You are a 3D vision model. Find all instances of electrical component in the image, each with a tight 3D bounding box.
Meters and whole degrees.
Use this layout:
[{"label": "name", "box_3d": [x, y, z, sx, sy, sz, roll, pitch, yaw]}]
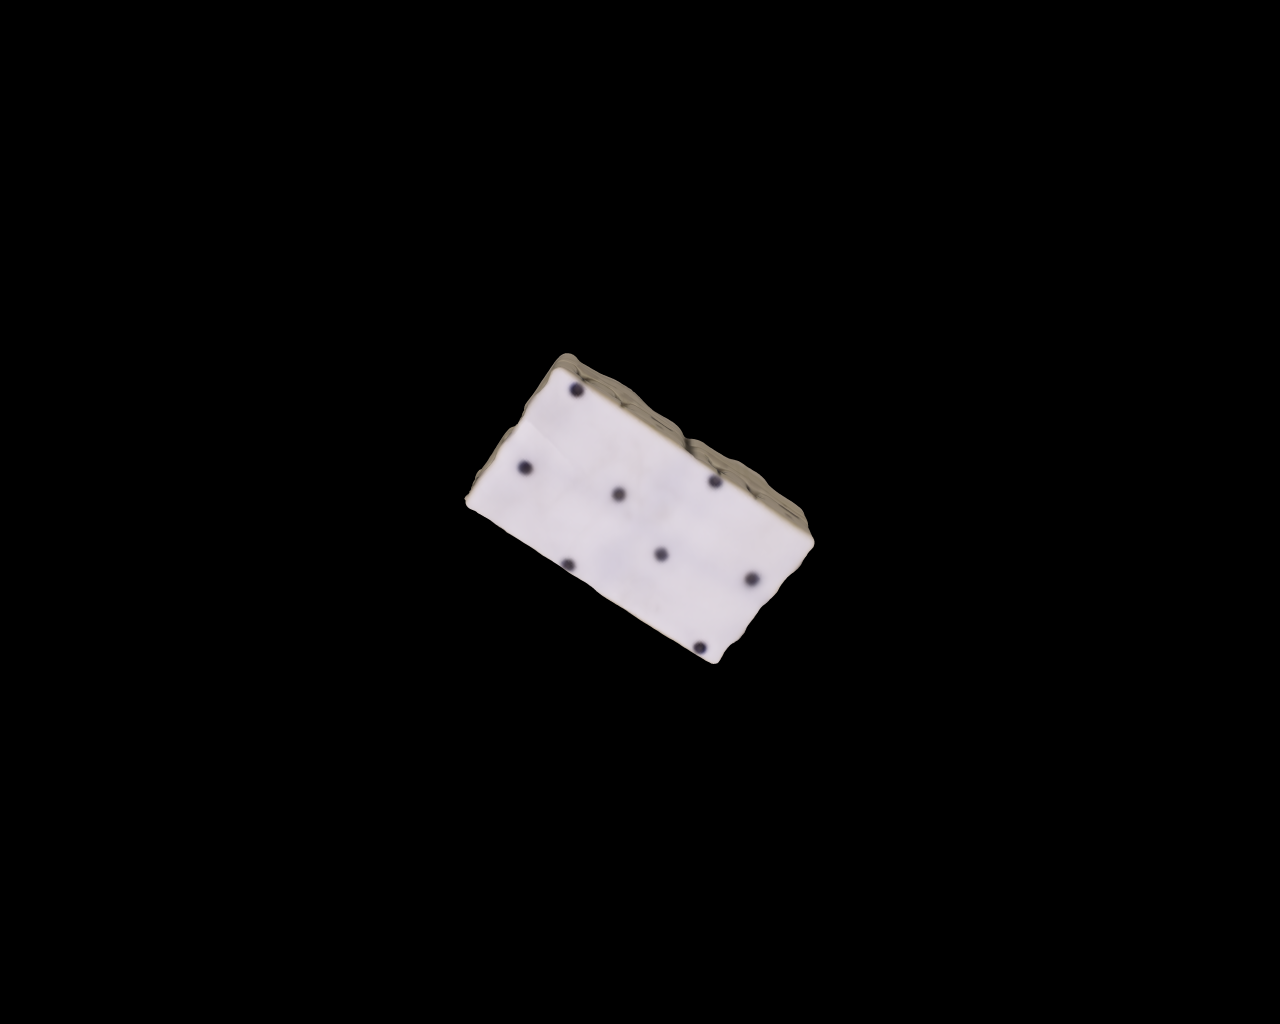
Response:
[{"label": "electrical component", "box_3d": [0.001, -0.003, 0.650, 0.186, 0.105, 0.060, 33, 16, -11]}]
